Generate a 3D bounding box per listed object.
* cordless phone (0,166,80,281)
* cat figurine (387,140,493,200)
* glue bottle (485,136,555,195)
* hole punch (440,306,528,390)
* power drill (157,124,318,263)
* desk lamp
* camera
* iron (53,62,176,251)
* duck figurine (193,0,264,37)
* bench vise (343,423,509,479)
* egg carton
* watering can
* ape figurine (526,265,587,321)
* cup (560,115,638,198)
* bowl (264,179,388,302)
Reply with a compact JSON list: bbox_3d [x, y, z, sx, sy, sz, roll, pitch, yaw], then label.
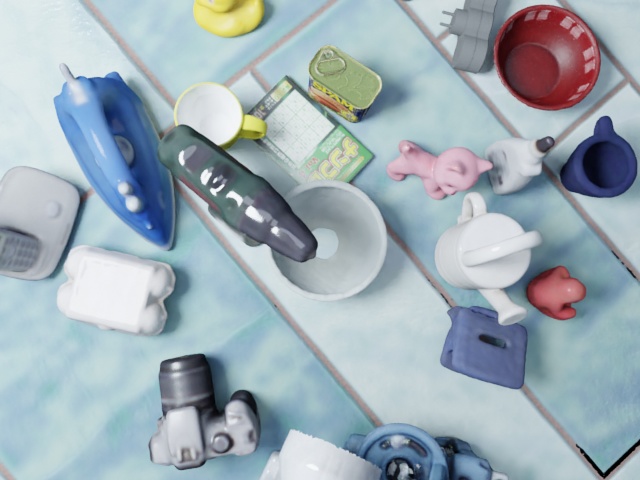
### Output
[{"bbox_3d":[-0.389,-0.026,0.720,0.094,0.185,0.148,16,84,-2],"label":"cordless phone"},{"bbox_3d":[0.168,-0.104,0.802,0.128,0.117,0.067,23,84,-2],"label":"cat figurine"},{"bbox_3d":[0.276,-0.112,0.782,0.037,0.173,0.078,-11,86,-5],"label":"glue bottle"},{"bbox_3d":[0.230,0.147,0.798,0.108,0.091,0.101,18,84,-2],"label":"hole punch"},{"bbox_3d":[-0.098,-0.048,0.732,0.229,0.208,0.076,39,84,0],"label":"power drill"},{"bbox_3d":[-0.020,0.327,0.703,0.118,0.213,0.203,25,84,-1],"label":"desk lamp"},{"bbox_3d":[-0.158,0.222,0.759,0.143,0.100,0.137,-9,86,-5],"label":"camera"},{"bbox_3d":[-0.267,-0.107,0.758,0.118,0.141,0.258,-27,88,-6],"label":"iron"},{"bbox_3d":[-0.132,-0.341,0.815,0.104,0.086,0.077,0,85,-4],"label":"duck figurine"},{"bbox_3d":[0.140,0.288,0.715,0.207,0.219,0.121,-10,86,-5],"label":"bench vise"},{"bbox_3d":[-0.276,0.070,0.778,0.150,0.069,0.107,12,84,-3],"label":"egg carton"},{"bbox_3d":[0.229,0.022,0.757,0.101,0.194,0.173,-36,88,-6],"label":"watering can"},{"bbox_3d":[0.343,0.074,0.812,0.076,0.092,0.078,11,84,-3],"label":"ape figurine"},{"bbox_3d":[0.392,-0.113,0.831,0.091,0.095,0.118,4,85,-4],"label":"cup"},{"bbox_3d":[0.007,0.003,0.802,0.167,0.074,0.167,0,85,-4],"label":"bowl"}]
